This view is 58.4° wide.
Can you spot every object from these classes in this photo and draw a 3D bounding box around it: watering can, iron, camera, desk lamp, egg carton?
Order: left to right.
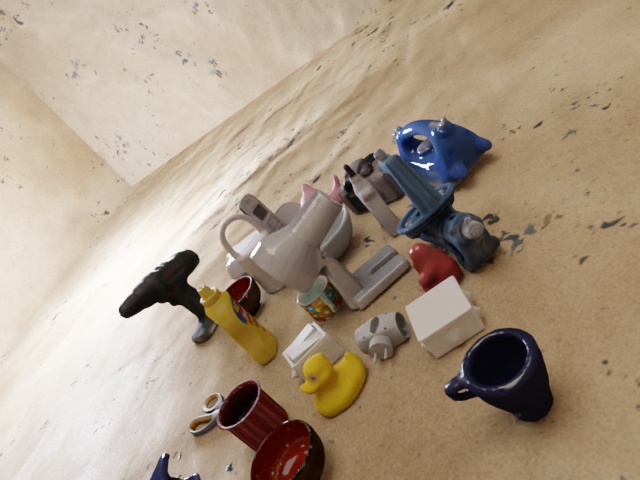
[{"bbox_3d":[-0.171,0.038,1.448,0.150,0.069,0.107,-37,25,11],"label":"egg carton"},{"bbox_3d":[-0.141,0.021,1.281,0.172,0.194,0.101,-7,42,51],"label":"watering can"},{"bbox_3d":[0.013,0.027,1.024,0.203,0.214,0.117,-42,25,0],"label":"desk lamp"},{"bbox_3d":[0.119,-0.148,1.291,0.142,0.101,0.137,-19,33,40],"label":"camera"},{"bbox_3d":[0.217,-0.191,1.171,0.119,0.142,0.257,-48,25,-14],"label":"iron"}]

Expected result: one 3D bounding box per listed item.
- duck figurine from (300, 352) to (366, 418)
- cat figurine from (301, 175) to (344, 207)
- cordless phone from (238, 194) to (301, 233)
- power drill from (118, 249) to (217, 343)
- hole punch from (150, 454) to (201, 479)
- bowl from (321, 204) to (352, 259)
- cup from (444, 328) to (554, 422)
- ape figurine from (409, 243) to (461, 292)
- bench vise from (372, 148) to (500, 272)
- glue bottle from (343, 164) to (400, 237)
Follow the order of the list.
[{"bbox_3d":[0.014,0.208,0.882,0.105,0.086,0.077,-47,25,-12],"label":"duck figurine"},{"bbox_3d":[0.010,-0.096,1.345,0.128,0.118,0.067,-45,25,-7],"label":"cat figurine"},{"bbox_3d":[-0.103,-0.061,1.371,0.094,0.185,0.148,-19,33,40],"label":"cordless phone"},{"bbox_3d":[-0.330,0.143,1.340,0.075,0.209,0.230,-16,35,44],"label":"power drill"},{"bbox_3d":[-0.253,0.420,0.920,0.101,0.091,0.108,-41,25,3],"label":"hole punch"},{"bbox_3d":[0.011,0.004,1.231,0.167,0.075,0.167,-33,26,19],"label":"bowl"},{"bbox_3d":[0.210,0.168,0.650,0.117,0.095,0.091,-34,26,17],"label":"cup"},{"bbox_3d":[0.176,0.038,0.916,0.076,0.092,0.078,-1,46,55],"label":"ape figurine"},{"bbox_3d":[0.185,-0.063,0.914,0.122,0.220,0.206,-52,27,-21],"label":"bench vise"},{"bbox_3d":[0.099,-0.084,1.128,0.037,0.173,0.078,-40,25,5],"label":"glue bottle"}]
